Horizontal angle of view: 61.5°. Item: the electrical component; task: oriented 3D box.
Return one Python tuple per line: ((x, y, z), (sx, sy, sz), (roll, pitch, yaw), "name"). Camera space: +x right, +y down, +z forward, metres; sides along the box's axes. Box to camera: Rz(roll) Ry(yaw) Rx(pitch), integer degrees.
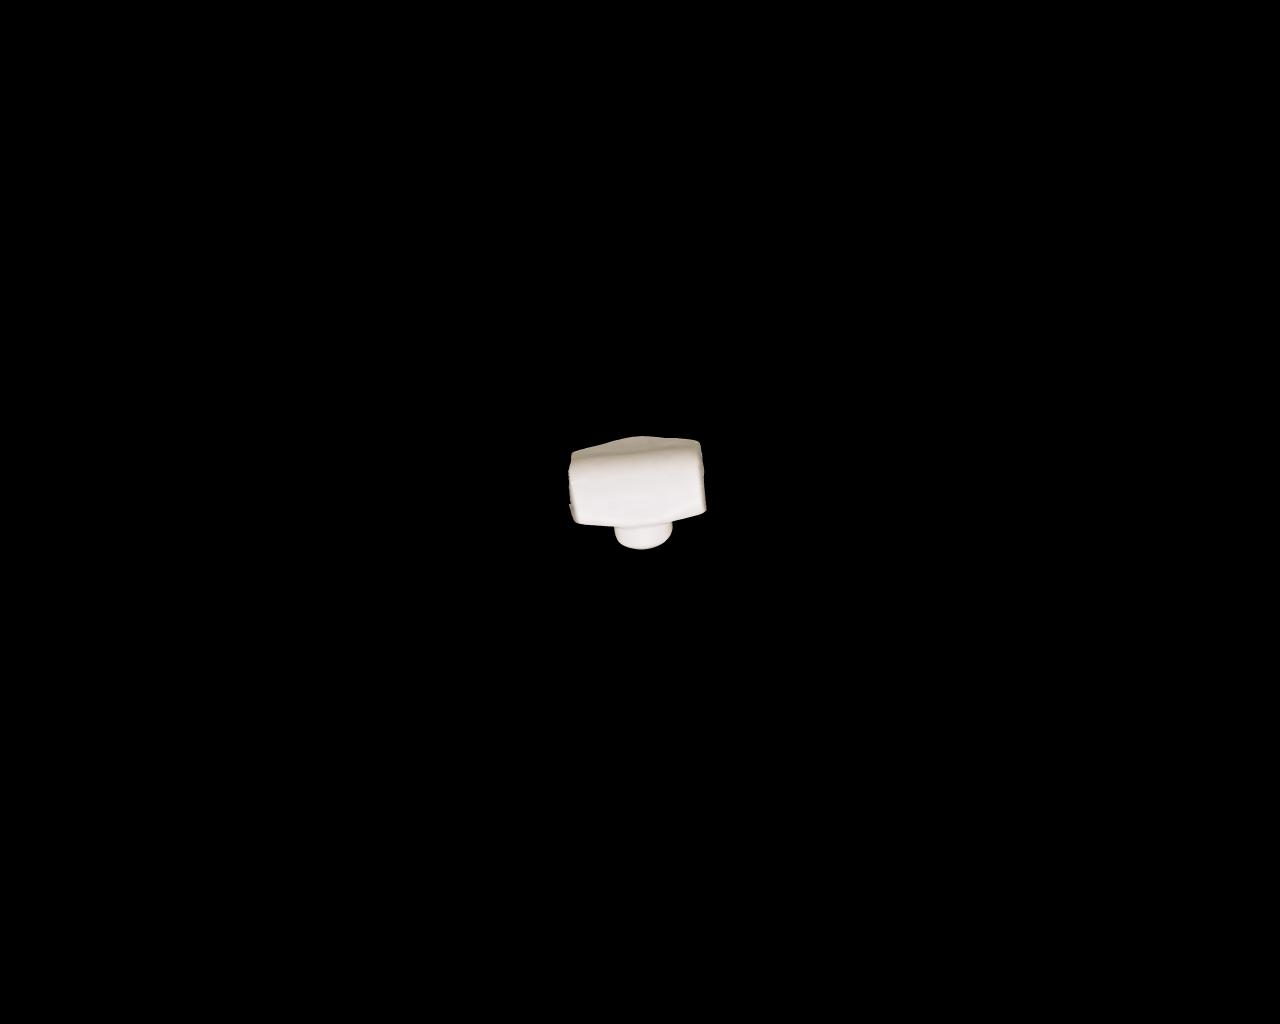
((0.001, -0.003, 0.650), (0.077, 0.079, 0.044), (-5, 31, 3), "electrical component")
